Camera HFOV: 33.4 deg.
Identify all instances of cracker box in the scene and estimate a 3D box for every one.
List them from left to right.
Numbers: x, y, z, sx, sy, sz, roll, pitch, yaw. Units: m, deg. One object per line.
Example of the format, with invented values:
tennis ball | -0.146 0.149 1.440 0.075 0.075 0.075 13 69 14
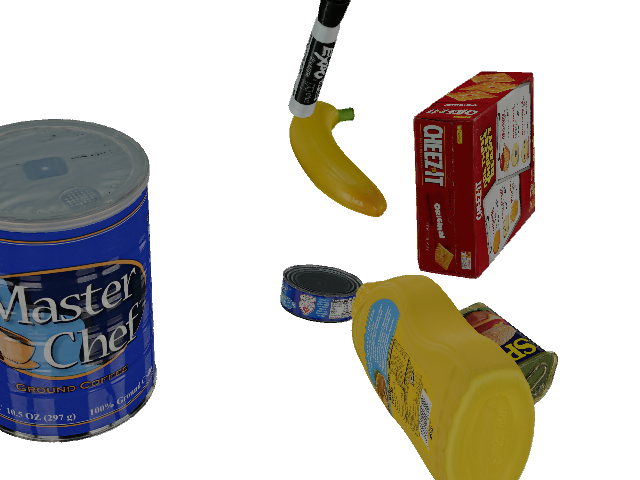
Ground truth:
cracker box | 0.165 -0.076 1.118 0.072 0.164 0.213 6 22 26

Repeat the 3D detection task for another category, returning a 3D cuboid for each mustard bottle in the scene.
mustard bottle | 0.065 0.076 0.678 0.058 0.096 0.192 -9 27 -18

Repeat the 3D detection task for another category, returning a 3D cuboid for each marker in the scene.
marker | -0.001 -0.127 0.722 0.020 0.020 0.121 0 -32 -14

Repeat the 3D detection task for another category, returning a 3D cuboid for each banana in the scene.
banana | 0.009 -0.080 0.928 0.069 0.037 0.198 -1 33 -7

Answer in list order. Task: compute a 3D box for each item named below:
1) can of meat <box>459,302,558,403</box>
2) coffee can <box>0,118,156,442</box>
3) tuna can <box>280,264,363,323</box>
can of meat | 0.131 0.104 0.890 0.101 0.057 0.084 -21 43 -32
coffee can | -0.140 0.021 0.567 0.103 0.140 0.103 2 33 -2
tuna can | 0.000 0.056 1.131 0.086 0.034 0.086 8 18 -3
